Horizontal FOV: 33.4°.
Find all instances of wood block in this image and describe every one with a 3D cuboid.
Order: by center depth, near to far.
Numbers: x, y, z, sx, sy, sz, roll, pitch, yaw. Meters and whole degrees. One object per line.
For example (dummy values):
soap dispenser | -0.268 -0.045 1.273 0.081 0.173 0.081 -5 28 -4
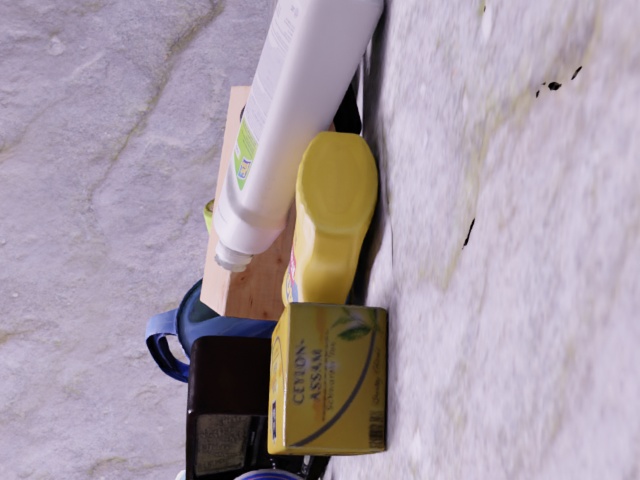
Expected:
wood block | -0.044 -0.034 0.987 0.091 0.090 0.206 -161 79 -68

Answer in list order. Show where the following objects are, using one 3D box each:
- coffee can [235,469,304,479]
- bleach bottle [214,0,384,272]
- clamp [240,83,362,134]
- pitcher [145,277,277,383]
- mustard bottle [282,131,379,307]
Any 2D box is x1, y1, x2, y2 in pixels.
coffee can | -0.045 0.274 0.906 0.140 0.103 0.103 -93 7 -73
bleach bottle | -0.031 -0.090 0.830 0.102 0.068 0.251 -109 38 -57
clamp | 0.003 -0.158 0.879 0.039 0.120 0.171 8 -79 -59
pitcher | -0.094 0.143 1.226 0.149 0.144 0.243 41 158 23
mustard bottle | 0.003 0.012 0.819 0.192 0.058 0.096 100 173 -53
